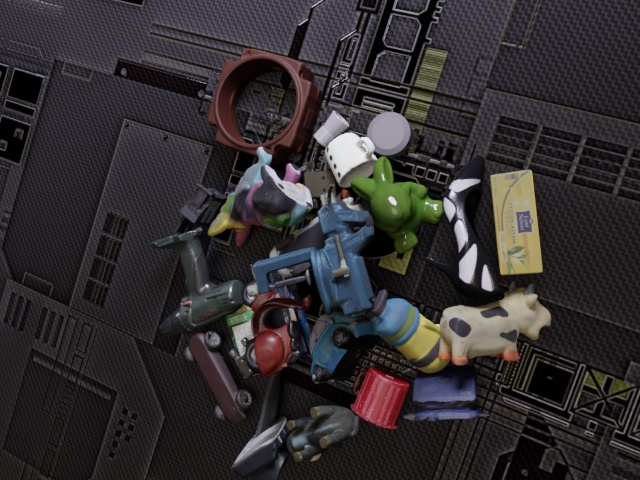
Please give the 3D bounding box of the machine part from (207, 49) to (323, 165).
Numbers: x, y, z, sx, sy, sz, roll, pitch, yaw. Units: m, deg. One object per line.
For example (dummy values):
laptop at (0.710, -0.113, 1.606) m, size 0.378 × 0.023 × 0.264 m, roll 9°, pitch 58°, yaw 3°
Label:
machine part at (-0.111, -0.265, 1.074) m, size 0.202 × 0.087 × 0.201 m, roll 21°, pitch 95°, yaw 19°

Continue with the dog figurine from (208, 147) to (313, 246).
dog figurine at (-0.124, -0.053, 1.035) m, size 0.219 × 0.108 × 0.192 m, roll -47°, pitch 43°, yaw 28°

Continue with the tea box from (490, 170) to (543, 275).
tea box at (0.333, -0.026, 0.915) m, size 0.068 × 0.098 × 0.169 m, roll -7°, pitch 88°, yaw 18°

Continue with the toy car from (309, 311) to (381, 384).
toy car at (0.033, 0.190, 1.013) m, size 0.103 × 0.109 × 0.161 m, roll 47°, pitch 115°, yaw 37°

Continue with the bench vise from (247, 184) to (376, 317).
bench vise at (-0.014, 0.036, 0.922) m, size 0.241 × 0.129 × 0.223 m, roll -16°, pitch 90°, yaw 5°

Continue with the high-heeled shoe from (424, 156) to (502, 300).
high-heeled shoe at (0.278, -0.025, 0.915) m, size 0.145 × 0.086 × 0.248 m, roll 22°, pitch 82°, yaw 28°

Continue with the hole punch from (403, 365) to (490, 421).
hole punch at (0.221, 0.269, 0.938) m, size 0.142 × 0.115 × 0.092 m, roll -5°, pitch 79°, yaw 18°

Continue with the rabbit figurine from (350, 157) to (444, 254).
rabbit figurine at (0.135, -0.069, 0.942) m, size 0.121 × 0.170 × 0.159 m, roll -38°, pitch 78°, yaw 13°

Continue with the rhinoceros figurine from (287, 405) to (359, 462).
rhinoceros figurine at (-0.002, 0.355, 0.989) m, size 0.190 × 0.112 × 0.073 m, roll -48°, pitch 56°, yaw 43°

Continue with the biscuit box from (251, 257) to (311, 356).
biscuit box at (-0.072, 0.132, 1.062) m, size 0.063 × 0.059 × 0.202 m, roll -20°, pitch 82°, yaw 16°

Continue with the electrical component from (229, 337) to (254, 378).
electrical component at (-0.138, 0.245, 1.083) m, size 0.063 × 0.021 × 0.094 m, roll -46°, pitch 77°, yaw 11°

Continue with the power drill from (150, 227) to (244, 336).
power drill at (-0.274, 0.087, 1.102) m, size 0.232 × 0.086 × 0.207 m, roll -17°, pitch 91°, yaw 26°

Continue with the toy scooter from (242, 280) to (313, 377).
toy scooter at (-0.073, 0.158, 0.992) m, size 0.135 × 0.075 × 0.183 m, roll -9°, pitch 81°, yaw 17°

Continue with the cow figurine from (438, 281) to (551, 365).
cow figurine at (0.297, 0.138, 0.908) m, size 0.195 × 0.085 × 0.127 m, roll -4°, pitch 91°, yaw -11°

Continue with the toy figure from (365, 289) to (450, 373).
toy figure at (0.155, 0.163, 0.947) m, size 0.180 × 0.082 × 0.089 m, roll 34°, pitch 82°, yaw -17°

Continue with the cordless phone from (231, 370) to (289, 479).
cordless phone at (-0.099, 0.342, 1.018) m, size 0.089 × 0.146 × 0.184 m, roll 10°, pitch 93°, yaw 9°

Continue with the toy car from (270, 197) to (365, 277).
toy car at (-0.002, -0.003, 1.003) m, size 0.202 × 0.056 × 0.073 m, roll -34°, pitch 90°, yaw 9°

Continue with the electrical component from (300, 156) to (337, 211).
electrical component at (-0.009, -0.109, 1.060) m, size 0.078 × 0.045 × 0.102 m, roll -11°, pitch 88°, yaw -11°

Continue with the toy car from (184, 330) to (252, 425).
toy car at (-0.206, 0.279, 1.105) m, size 0.089 × 0.053 × 0.202 m, roll -39°, pitch 78°, yaw 29°

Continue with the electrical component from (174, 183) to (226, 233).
electrical component at (-0.254, -0.056, 1.120) m, size 0.048 × 0.074 × 0.119 m, roll 35°, pitch 95°, yaw 16°
